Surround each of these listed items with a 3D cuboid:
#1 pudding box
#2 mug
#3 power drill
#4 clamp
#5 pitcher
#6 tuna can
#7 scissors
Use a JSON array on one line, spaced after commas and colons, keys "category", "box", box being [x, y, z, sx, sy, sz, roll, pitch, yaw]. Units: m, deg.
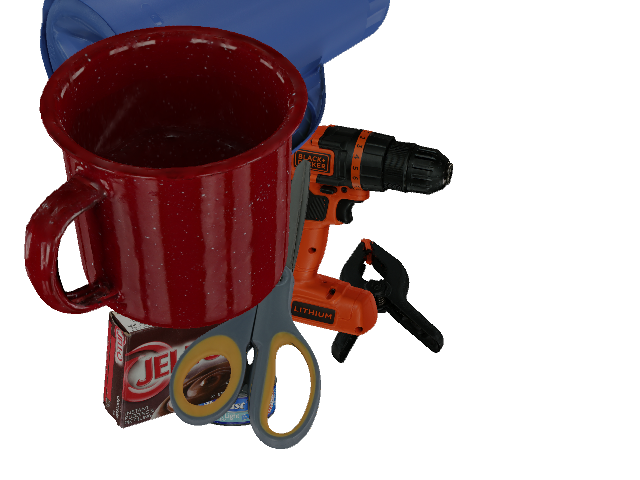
[{"category": "pudding box", "box": [-0.111, 0.088, 0.831, 0.113, 0.090, 0.039, -15, 39, -35]}, {"category": "mug", "box": [-0.059, -0.015, 0.392, 0.093, 0.081, 0.117, 27, 47, 24]}, {"category": "power drill", "box": [0.022, -0.012, 0.966, 0.185, 0.188, 0.057, 12, 23, 19]}, {"category": "clamp", "box": [0.074, 0.067, 1.192, 0.120, 0.171, 0.039, 5, -43, -2]}, {"category": "pitcher", "box": [-0.060, -0.143, 0.761, 0.242, 0.149, 0.145, -33, 43, -31]}, {"category": "tuna can", "box": [-0.086, 0.151, 1.048, 0.086, 0.034, 0.086, 2, 14, -1]}, {"category": "scissors", "box": [-0.044, 0.034, 0.645, 0.096, 0.202, 0.016, -7, -36, 1]}]
